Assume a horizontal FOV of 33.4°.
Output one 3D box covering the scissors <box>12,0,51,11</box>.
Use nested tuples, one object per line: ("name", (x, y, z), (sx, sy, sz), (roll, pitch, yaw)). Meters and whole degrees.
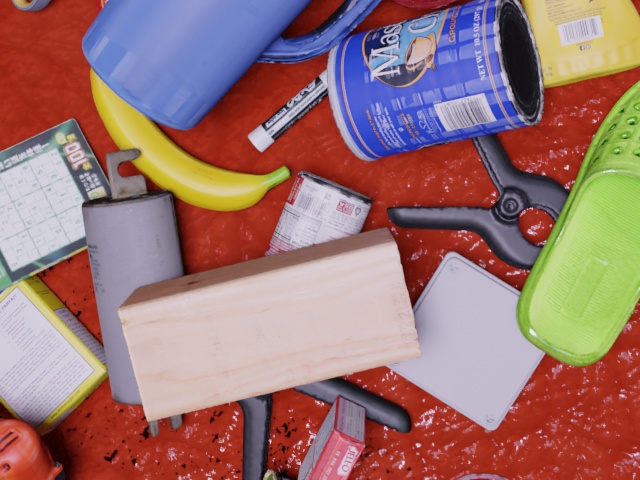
("scissors", (-0.206, -0.221, 0.871), (0.202, 0.016, 0.096), (30, 117, 39))

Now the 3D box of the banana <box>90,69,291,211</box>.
("banana", (-0.123, -0.077, 0.911), (0.198, 0.037, 0.069), (30, 86, 4))

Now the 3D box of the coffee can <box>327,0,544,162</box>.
("coffee can", (0.090, -0.124, 0.828), (0.140, 0.102, 0.103), (-10, 92, 28))

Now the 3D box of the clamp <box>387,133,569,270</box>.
("clamp", (0.144, -0.022, 0.880), (0.171, 0.039, 0.120), (41, 96, 5))

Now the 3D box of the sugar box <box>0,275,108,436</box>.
("sugar box", (-0.270, 0.078, 0.931), (0.093, 0.048, 0.176), (-43, 84, 6))

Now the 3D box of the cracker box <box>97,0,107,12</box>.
("cracker box", (-0.085, -0.269, 0.877), (0.214, 0.072, 0.164), (-9, 92, 7))

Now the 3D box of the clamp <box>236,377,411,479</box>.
("clamp", (-0.047, 0.126, 0.911), (0.164, 0.036, 0.210), (-38, 92, 6))

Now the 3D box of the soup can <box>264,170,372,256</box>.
("soup can", (-0.006, 0.001, 0.884), (0.068, 0.068, 0.102), (23, 95, 5))

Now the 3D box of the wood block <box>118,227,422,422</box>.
("wood block", (-0.036, 0.061, 0.809), (0.206, 0.091, 0.090), (-13, 98, 2))

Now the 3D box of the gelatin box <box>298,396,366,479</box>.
("gelatin box", (0.010, 0.174, 0.851), (0.030, 0.089, 0.073), (26, 100, -3))

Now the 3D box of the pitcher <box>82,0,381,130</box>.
("pitcher", (-0.055, -0.196, 0.788), (0.149, 0.144, 0.243), (45, 105, 13))

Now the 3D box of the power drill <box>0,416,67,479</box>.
("power drill", (-0.288, 0.160, 0.898), (0.188, 0.184, 0.057), (36, 62, 18))

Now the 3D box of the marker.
("marker", (-0.010, -0.120, 0.903), (0.121, 0.020, 0.020), (-40, 88, 7))

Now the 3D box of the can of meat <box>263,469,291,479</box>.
("can of meat", (-0.019, 0.252, 0.890), (0.084, 0.057, 0.102), (19, 108, -14))

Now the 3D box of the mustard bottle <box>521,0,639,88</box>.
("mustard bottle", (0.196, -0.224, 0.854), (0.096, 0.058, 0.191), (-11, 92, 14))

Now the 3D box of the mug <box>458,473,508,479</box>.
("mug", (0.130, 0.258, 0.875), (0.093, 0.081, 0.117), (30, 96, 4))

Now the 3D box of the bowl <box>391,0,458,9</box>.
("bowl", (0.106, -0.259, 0.844), (0.162, 0.055, 0.162), (-1, 88, 42))
